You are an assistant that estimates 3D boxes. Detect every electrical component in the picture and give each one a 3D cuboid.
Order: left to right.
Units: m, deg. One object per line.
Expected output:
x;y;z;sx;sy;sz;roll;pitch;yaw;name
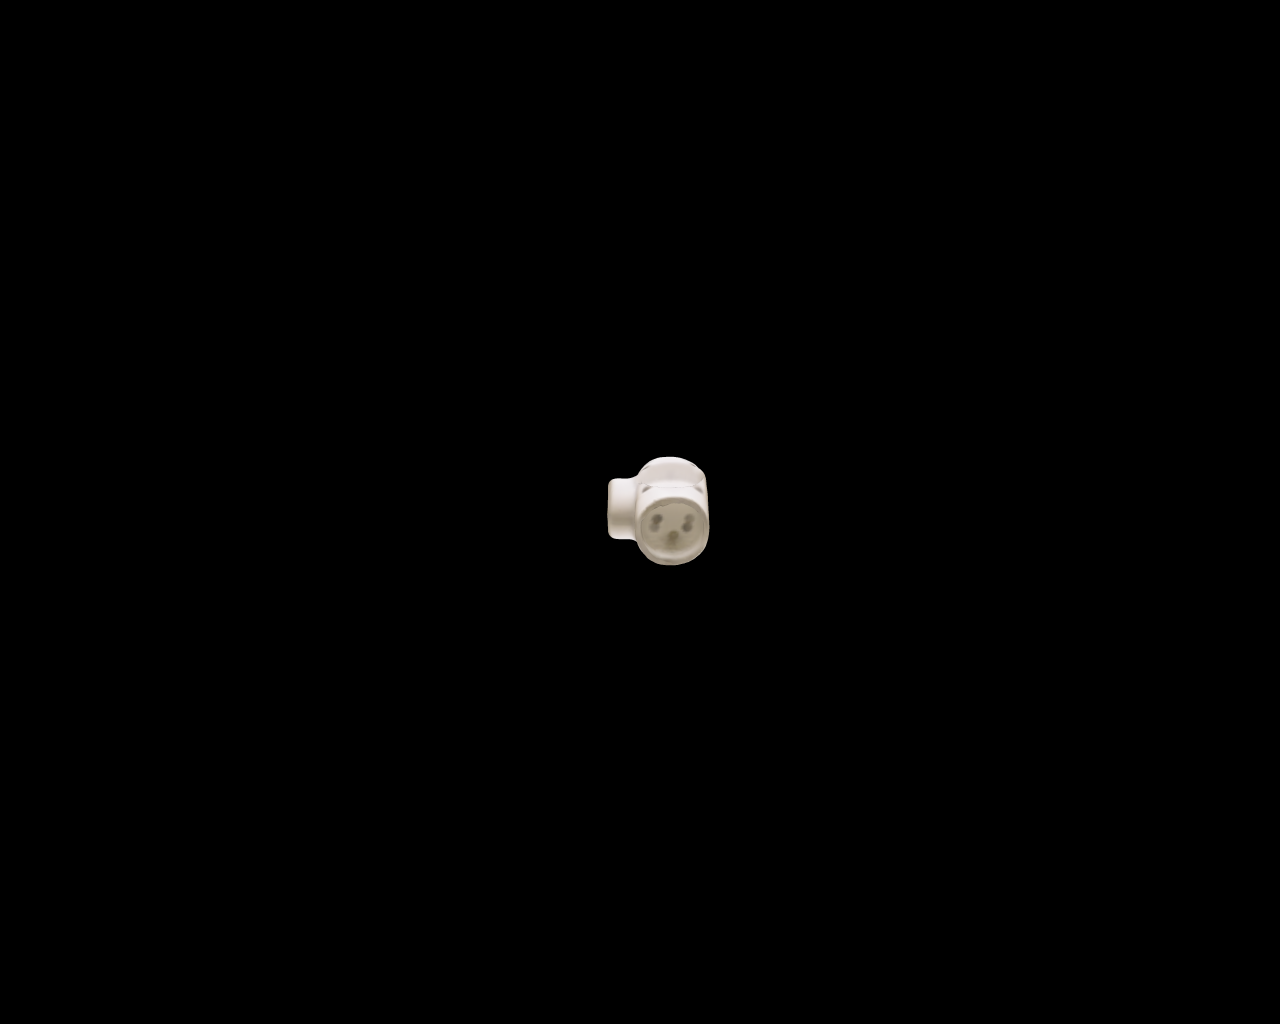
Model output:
0.001;-0.003;0.650;0.079;0.044;0.077;0;21;0;electrical component
